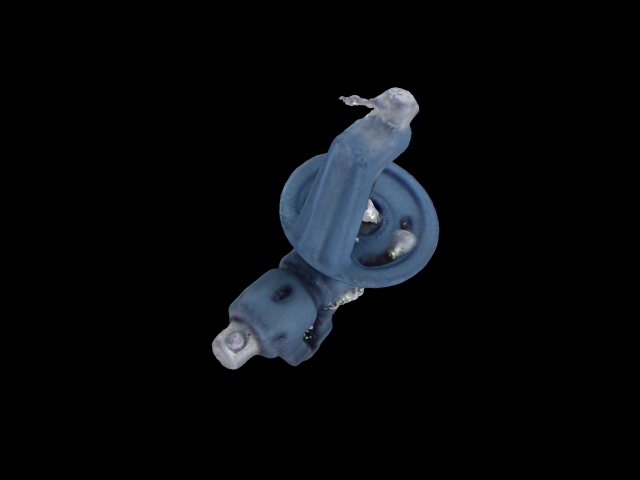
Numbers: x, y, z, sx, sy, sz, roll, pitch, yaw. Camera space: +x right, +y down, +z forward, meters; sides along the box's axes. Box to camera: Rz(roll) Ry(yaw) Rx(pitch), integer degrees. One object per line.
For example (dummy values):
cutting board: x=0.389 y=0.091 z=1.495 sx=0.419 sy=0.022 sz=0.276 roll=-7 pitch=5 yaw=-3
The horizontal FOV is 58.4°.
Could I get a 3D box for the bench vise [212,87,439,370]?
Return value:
bench vise: x=0.014 y=0.006 z=0.398 sx=0.121 sy=0.220 sz=0.207 roll=23 pitch=71 yaw=9
